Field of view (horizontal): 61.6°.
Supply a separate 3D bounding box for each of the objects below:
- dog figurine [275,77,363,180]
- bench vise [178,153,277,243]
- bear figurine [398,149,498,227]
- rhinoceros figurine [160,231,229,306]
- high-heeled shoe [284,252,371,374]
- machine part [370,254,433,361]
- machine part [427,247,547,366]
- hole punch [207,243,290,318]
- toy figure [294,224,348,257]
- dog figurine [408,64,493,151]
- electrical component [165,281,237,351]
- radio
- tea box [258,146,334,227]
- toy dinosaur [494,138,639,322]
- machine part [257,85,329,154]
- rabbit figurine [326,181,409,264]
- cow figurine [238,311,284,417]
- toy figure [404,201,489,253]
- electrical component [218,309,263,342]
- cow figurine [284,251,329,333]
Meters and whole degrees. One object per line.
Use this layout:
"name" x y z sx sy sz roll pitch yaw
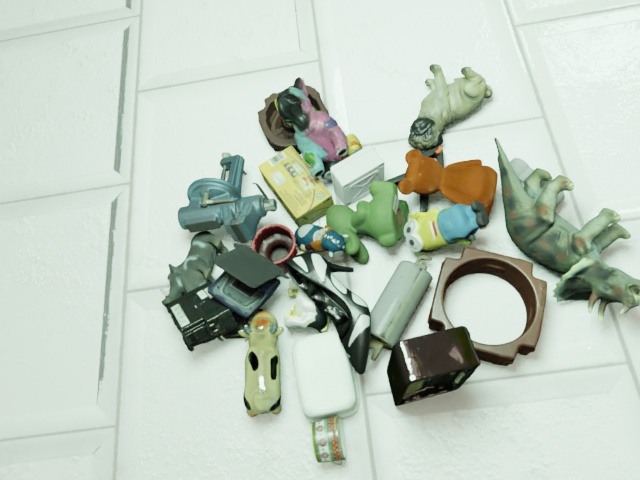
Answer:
"dog figurine" -0.009 -0.250 1.196 0.108 0.191 0.219 -38 74 25
"bench vise" -0.196 -0.106 1.171 0.224 0.128 0.241 -16 49 21
"bear figurine" 0.267 -0.112 1.132 0.196 0.131 0.120 7 67 13
"rhinoceros figurine" -0.276 0.065 1.163 0.112 0.073 0.190 17 69 14
"high-heeled shoe" 0.011 0.132 1.018 0.145 0.086 0.249 3 55 -16
"machine part" 0.153 0.129 1.070 0.079 0.079 0.243 26 72 18
"machine part" 0.321 0.128 1.041 0.201 0.087 0.201 14 67 14
"hole punch" -0.146 0.079 1.056 0.142 0.116 0.092 28 117 20
"toy figure" -0.002 -0.001 1.121 0.058 0.155 0.064 16 86 -31
"dog figurine" 0.300 -0.286 1.237 0.173 0.121 0.190 9 82 15
"electrical component" -0.228 0.146 1.084 0.134 0.058 0.115 -26 40 -18
"radio" 0.191 0.224 0.939 0.131 0.229 0.073 -13 65 -3
"tea box" -0.053 -0.119 1.216 0.098 0.068 0.170 -32 66 -6
"toy dinosaur" 0.451 -0.015 1.050 0.405 0.131 0.192 43 97 25
"machine part" -0.062 -0.289 1.302 0.179 0.056 0.179 -3 67 6
"rabbit figurine" 0.092 -0.031 1.148 0.170 0.121 0.159 -3 69 29
"cow figurine" -0.112 0.232 1.031 0.085 0.127 0.195 0 67 -3
"toy figure" 0.253 -0.021 1.082 0.180 0.089 0.082 -22 50 37
"electrical component" -0.174 0.176 1.113 0.102 0.045 0.078 2 68 9
"cow figurine" -0.019 0.105 1.110 0.098 0.068 0.167 6 70 4
